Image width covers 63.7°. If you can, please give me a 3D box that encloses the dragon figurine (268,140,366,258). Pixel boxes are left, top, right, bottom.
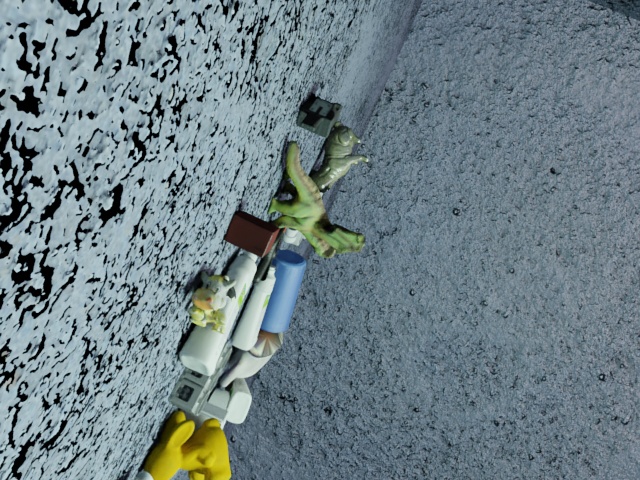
[{"bbox_3d":[0.004,-0.060,1.189,0.124,0.243,0.403,-59,176,-22],"label":"dragon figurine"}]

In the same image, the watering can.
[{"bbox_3d":[-0.197,0.349,1.689,0.220,0.104,0.353,-50,173,34],"label":"watering can"}]

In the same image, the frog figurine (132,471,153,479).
[{"bbox_3d":[-0.329,0.498,0.906,0.160,0.123,0.136,-22,118,-68],"label":"frog figurine"}]
